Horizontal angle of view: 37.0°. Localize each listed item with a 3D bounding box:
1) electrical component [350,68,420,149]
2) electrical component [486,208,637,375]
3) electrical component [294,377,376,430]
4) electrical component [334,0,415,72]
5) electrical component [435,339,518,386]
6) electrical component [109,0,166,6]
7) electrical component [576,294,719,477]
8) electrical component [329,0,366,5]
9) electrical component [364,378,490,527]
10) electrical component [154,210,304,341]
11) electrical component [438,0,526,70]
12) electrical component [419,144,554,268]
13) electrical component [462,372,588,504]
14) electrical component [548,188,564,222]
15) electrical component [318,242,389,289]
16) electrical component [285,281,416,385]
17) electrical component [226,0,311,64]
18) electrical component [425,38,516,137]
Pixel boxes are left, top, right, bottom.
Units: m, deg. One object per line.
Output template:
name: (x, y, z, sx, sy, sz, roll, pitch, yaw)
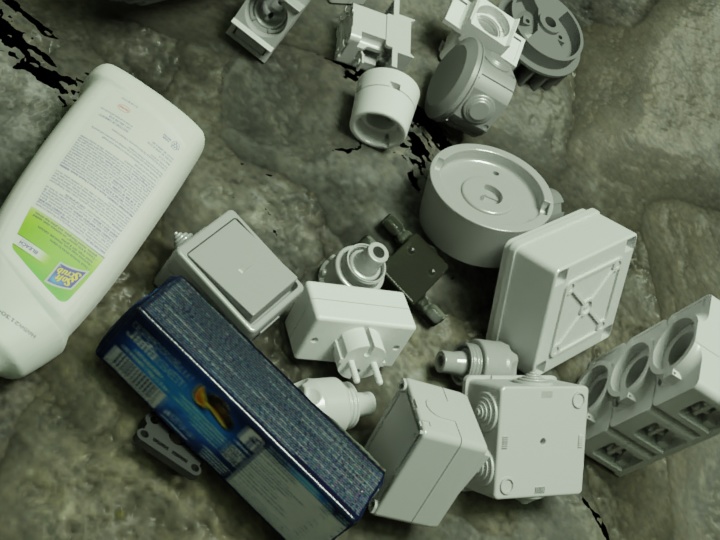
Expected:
electrical component: (0.020, -0.137, 0.923, 0.055, 0.055, 0.047, 24, 58, -17)
electrical component: (0.164, 0.017, 0.880, 0.109, 0.108, 0.056, -22, 42, -37)
electrical component: (-0.019, 0.098, 0.775, 0.062, 0.043, 0.043, -1, 65, -32)
electrical component: (0.012, -0.204, 0.962, 0.064, 0.042, 0.081, 16, 57, -20)
electrical component: (0.090, 0.075, 0.851, 0.062, 0.043, 0.043, 9, 60, -24)
electrical component: (-0.180, -0.233, 0.867, 0.078, 0.040, 0.040, -26, 79, -38)
electrical component: (0.240, 0.093, 0.860, 0.062, 0.150, 0.089, 32, 52, -12)
electrical component: (0.015, -0.286, 0.983, 0.076, 0.083, 0.047, -6, 67, -32)
electrical component: (0.043, 0.135, 0.762, 0.061, 0.096, 0.061, 17, 28, -21)
electrical component: (-0.097, 0.004, 0.770, 0.096, 0.061, 0.062, 47, 51, 1)
electrical component: (0.110, -0.217, 1.013, 0.081, 0.064, 0.042, 32, 51, -11)
electrical component: (0.102, -0.049, 0.911, 0.108, 0.060, 0.108, 10, 44, -10)
electrical component: (0.125, 0.126, 0.817, 0.100, 0.048, 0.099, 3, 91, -29)
electrical component: (0.156, -0.054, 0.965, 0.046, 0.040, 0.040, -13, 71, -40)
electrical component: (0.000, 0.000, 0.828, 0.048, 0.062, 0.048, 14, 58, -23)
electrical component: (-0.003, 0.054, 0.793, 0.083, 0.047, 0.075, 7, 42, -27)
electrical component: (-0.071, -0.221, 0.907, 0.042, 0.081, 0.063, 38, 29, -7)
electrical component: (0.098, -0.163, 0.967, 0.051, 0.080, 0.080, 25, 54, -22)
